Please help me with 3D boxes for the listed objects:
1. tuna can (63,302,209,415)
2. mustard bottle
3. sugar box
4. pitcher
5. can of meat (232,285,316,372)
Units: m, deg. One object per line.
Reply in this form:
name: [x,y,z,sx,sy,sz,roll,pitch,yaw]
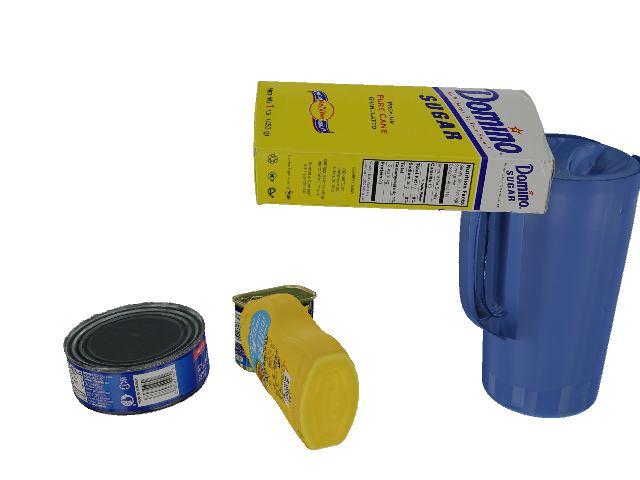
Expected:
tuna can: [-0.111,0.071,0.652,0.086,0.034,0.086,-5,23,2]
mustard bottle: [-0.030,0.103,0.980,0.058,0.096,0.192,-9,26,-22]
sugar box: [0.047,-0.059,0.658,0.176,0.048,0.093,-1,35,-1]
pitcher: [0.199,0.034,0.954,0.149,0.243,0.145,6,22,10]
can of meat: [-0.056,0.106,1.293,0.101,0.084,0.058,-9,18,-36]
